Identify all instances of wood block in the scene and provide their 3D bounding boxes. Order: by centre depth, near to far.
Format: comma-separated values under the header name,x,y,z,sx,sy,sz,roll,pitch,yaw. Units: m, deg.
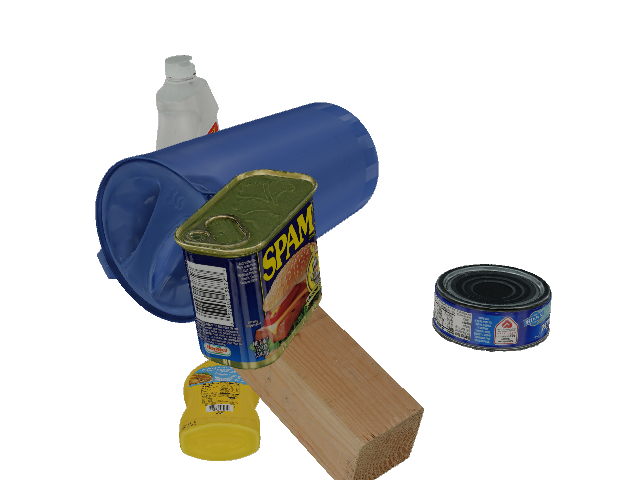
name,x,y,z,sx,sy,sz,roll,pitch,yaw
wood block,0.004,0.157,1.146,0.090,0.090,0.206,-25,53,-32

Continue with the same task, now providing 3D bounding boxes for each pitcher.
name,x,y,z,sx,sy,sz,roll,pitch,yaw
pitcher,-0.065,-0.034,0.895,0.149,0.145,0.242,28,34,26

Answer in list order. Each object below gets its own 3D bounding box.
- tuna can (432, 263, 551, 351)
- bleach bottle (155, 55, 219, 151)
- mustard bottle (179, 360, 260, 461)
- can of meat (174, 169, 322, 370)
name,x,y,z,sx,sy,sz,roll,pitch,yaw
tuna can,0.126,0.048,0.782,0.086,0.034,0.086,0,21,0
bleach bottle,-0.138,-0.068,1.131,0.068,0.251,0.102,6,27,22
mustard bottle,-0.124,0.197,1.340,0.096,0.058,0.191,-2,26,-3
can of meat,-0.039,0.017,0.646,0.058,0.084,0.102,8,31,23
